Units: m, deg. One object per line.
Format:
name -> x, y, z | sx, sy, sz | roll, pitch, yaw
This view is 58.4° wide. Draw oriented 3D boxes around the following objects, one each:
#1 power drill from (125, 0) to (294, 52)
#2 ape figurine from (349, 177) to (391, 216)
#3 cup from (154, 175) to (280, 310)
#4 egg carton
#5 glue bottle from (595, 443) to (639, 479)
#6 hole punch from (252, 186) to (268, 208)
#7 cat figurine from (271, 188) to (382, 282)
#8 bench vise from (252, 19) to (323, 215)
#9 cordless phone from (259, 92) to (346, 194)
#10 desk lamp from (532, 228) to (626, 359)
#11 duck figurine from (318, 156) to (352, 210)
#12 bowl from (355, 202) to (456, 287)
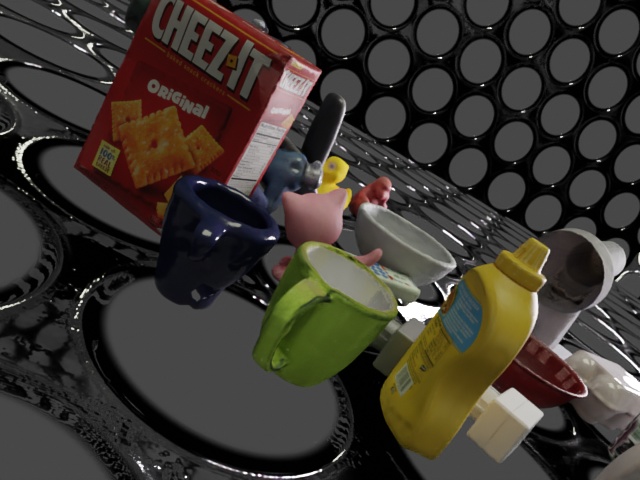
power drill -> -0.176, -0.230, 0.809 | 0.230, 0.208, 0.075 | 25, 17, -22
ape figurine -> 0.102, -0.079, 1.085 | 0.078, 0.092, 0.076 | 22, 19, -32
cup -> -0.093, 0.012, 0.452 | 0.092, 0.095, 0.118 | 30, 16, -6
egg carton -> 0.404, 0.217, 0.809 | 0.151, 0.069, 0.107 | 22, 19, -32
glue bottle -> 0.330, 0.202, 0.528 | 0.078, 0.173, 0.037 | 32, 16, -1
hole punch -> -0.116, -0.074, 0.671 | 0.108, 0.091, 0.101 | 41, 18, 29
cat figurine -> 0.006, 0.002, 0.622 | 0.128, 0.117, 0.067 | 32, 16, 1
bench vise -> -0.078, -0.156, 0.752 | 0.208, 0.219, 0.121 | 26, 17, -19
cordless phone -> -0.025, -0.159, 0.922 | 0.094, 0.185, 0.147 | 18, 21, -39
desk lamp -> 0.378, 0.086, 0.888 | 0.204, 0.213, 0.117 | 12, 25, -50
duck figurine -> 0.020, -0.106, 1.027 | 0.105, 0.086, 0.077 | 22, 18, -30
bowl -> 0.114, 0.019, 0.851 | 0.168, 0.074, 0.167 | 29, 16, -9
